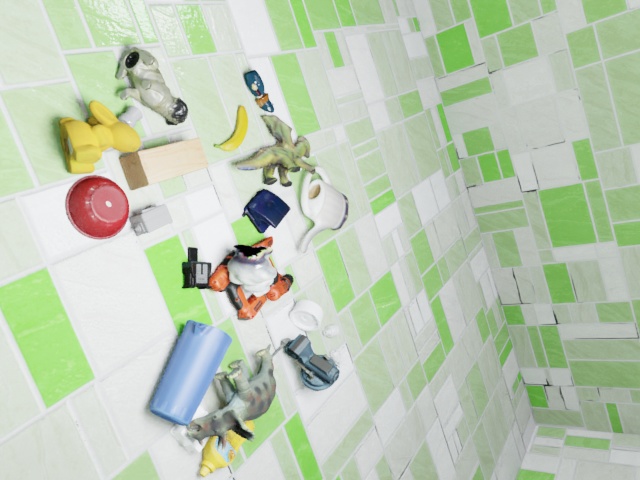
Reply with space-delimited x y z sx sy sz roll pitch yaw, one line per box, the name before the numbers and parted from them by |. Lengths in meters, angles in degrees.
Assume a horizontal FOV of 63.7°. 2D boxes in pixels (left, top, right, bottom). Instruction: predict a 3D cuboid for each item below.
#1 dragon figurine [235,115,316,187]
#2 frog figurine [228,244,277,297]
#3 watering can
dragon figurine | -0.151 -0.317 1.754 0.410 0.120 0.246 6 60 -52
frog figurine | -0.193 0.102 1.475 0.137 0.125 0.157 -5 113 -11
watering can | 0.006 -0.094 1.858 0.222 0.103 0.353 27 60 -45
